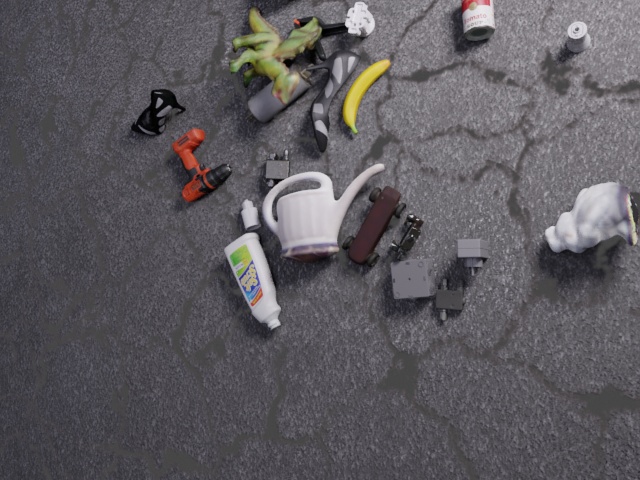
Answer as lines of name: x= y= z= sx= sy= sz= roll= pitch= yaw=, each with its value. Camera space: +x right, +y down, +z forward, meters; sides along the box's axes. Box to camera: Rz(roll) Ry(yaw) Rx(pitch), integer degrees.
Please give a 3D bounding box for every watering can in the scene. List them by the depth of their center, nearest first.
watering can: x=0.004 y=-0.064 z=1.263 sx=0.346 sy=0.104 sz=0.226 roll=-10 pitch=81 yaw=28

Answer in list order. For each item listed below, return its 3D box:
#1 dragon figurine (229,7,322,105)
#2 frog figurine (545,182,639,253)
dragon figurine: x=-0.105 y=-0.515 z=1.353 sx=0.242 sy=0.120 sz=0.419 roll=-8 pitch=59 yaw=18
frog figurine: x=0.509 y=-0.042 z=0.983 sx=0.158 sy=0.120 sz=0.140 roll=-8 pitch=48 yaw=37
